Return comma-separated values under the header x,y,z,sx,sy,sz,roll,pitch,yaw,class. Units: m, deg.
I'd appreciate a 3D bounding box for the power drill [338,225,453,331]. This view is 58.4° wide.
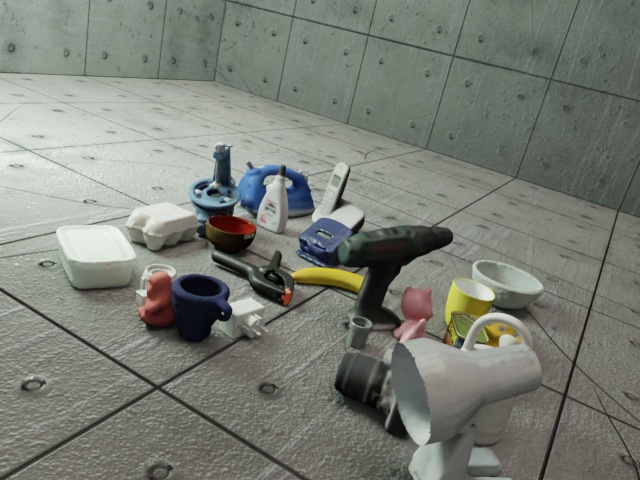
x,y,z,sx,sy,sz,roll,pitch,yaw,class
0.134,0.066,1.096,0.230,0.208,0.075,3,23,-26,power drill

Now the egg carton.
x,y,z,sx,sy,sz,roll,pitch,yaw,class
-0.341,-0.032,1.248,0.107,0.069,0.151,22,22,22,egg carton

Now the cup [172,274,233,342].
x,y,z,sx,sy,sz,roll,pitch,yaw,class
-0.186,0.119,0.917,0.117,0.095,0.092,27,25,32,cup

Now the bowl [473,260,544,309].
x,y,z,sx,sy,sz,roll,pitch,yaw,class
0.429,0.115,1.344,0.167,0.075,0.167,12,21,-4,bowl

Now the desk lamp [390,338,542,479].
x,y,z,sx,sy,sz,roll,pitch,yaw,class
0.176,0.221,0.712,0.204,0.213,0.117,6,22,-19,desk lamp

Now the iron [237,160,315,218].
x,y,z,sx,sy,sz,roll,pitch,yaw,class
-0.110,-0.144,1.581,0.259,0.141,0.118,-1,25,-34,iron

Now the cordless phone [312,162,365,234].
x,y,z,sx,sy,sz,roll,pitch,yaw,class
0.061,-0.103,1.521,0.094,0.185,0.147,-7,28,-42,cordless phone

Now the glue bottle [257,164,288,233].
x,y,z,sx,sy,sz,roll,pitch,yaw,class
-0.110,-0.108,1.441,0.078,0.173,0.037,22,22,22,glue bottle

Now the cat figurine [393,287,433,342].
x,y,z,sx,sy,sz,roll,pitch,yaw,class
0.178,0.142,1.055,0.067,0.118,0.128,13,21,0,cat figurine

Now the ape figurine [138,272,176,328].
x,y,z,sx,sy,sz,roll,pitch,yaw,class
-0.264,0.093,0.940,0.076,0.092,0.078,16,21,6,ape figurine

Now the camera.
x,y,z,sx,sy,sz,roll,pitch,yaw,class
0.100,0.205,0.868,0.136,0.101,0.143,18,21,12,camera

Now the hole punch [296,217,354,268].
x,y,z,sx,sy,sz,roll,pitch,yaw,class
0.012,0.005,1.344,0.108,0.091,0.101,25,24,28,hole punch

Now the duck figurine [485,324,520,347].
x,y,z,sx,sy,sz,roll,pitch,yaw,class
0.348,0.186,1.092,0.105,0.086,0.077,5,22,-21,duck figurine

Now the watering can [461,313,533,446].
x,y,z,sx,sy,sz,roll,pitch,yaw,class
0.253,0.194,0.858,0.100,0.194,0.173,17,21,9,watering can

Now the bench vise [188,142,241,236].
x,y,z,sx,sy,sz,roll,pitch,yaw,class
-0.249,-0.139,1.370,0.122,0.220,0.207,8,21,-14,bench vise
